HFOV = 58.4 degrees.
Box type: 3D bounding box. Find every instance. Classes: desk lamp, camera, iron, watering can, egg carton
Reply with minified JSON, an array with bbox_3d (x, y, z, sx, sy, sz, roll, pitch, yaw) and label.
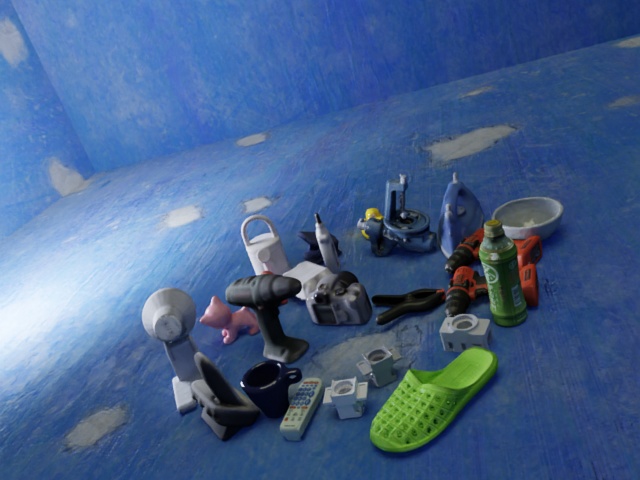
[{"bbox_3d":[-0.304,0.225,1.246,0.118,0.214,0.202,-24,25,-11],"label":"desk lamp"},{"bbox_3d":[0.053,0.123,1.348,0.142,0.101,0.137,-4,28,29],"label":"camera"},{"bbox_3d":[0.352,-0.068,1.492,0.118,0.142,0.258,-7,27,23],"label":"iron"},{"bbox_3d":[-0.151,0.022,1.589,0.101,0.194,0.172,-28,26,-19],"label":"watering can"},{"bbox_3d":[-0.031,0.111,1.471,0.107,0.069,0.149,-33,28,-29],"label":"egg carton"}]

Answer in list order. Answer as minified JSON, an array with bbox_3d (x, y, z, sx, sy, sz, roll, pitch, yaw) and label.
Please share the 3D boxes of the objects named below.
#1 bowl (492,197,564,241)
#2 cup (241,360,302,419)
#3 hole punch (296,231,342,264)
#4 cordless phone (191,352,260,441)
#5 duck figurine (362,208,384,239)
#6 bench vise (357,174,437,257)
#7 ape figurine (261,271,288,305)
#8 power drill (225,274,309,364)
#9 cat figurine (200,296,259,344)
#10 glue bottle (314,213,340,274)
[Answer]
[{"bbox_3d":[0.510,-0.038,1.400,0.167,0.075,0.167,-15,25,7],"label":"bowl"},{"bbox_3d":[-0.082,0.290,1.100,0.117,0.095,0.091,-15,25,8],"label":"cup"},{"bbox_3d":[-0.003,0.006,1.645,0.101,0.091,0.108,-26,26,-16],"label":"hole punch"},{"bbox_3d":[-0.203,0.276,1.105,0.094,0.185,0.147,-33,28,-29],"label":"cordless phone"},{"bbox_3d":[0.157,-0.053,1.663,0.078,0.086,0.104,-31,27,-25],"label":"duck figurine"},{"bbox_3d":[0.186,-0.059,1.494,0.207,0.220,0.121,-11,26,16],"label":"bench vise"},{"bbox_3d":[-0.128,0.122,1.488,0.076,0.092,0.078,-8,26,21],"label":"ape figurine"},{"bbox_3d":[-0.101,0.162,1.244,0.228,0.209,0.076,3,32,39],"label":"power drill"},{"bbox_3d":[-0.222,0.185,1.390,0.128,0.118,0.067,-22,25,-7],"label":"cat figurine"},{"bbox_3d":[0.014,0.005,1.534,0.037,0.173,0.078,-16,25,6],"label":"glue bottle"}]
